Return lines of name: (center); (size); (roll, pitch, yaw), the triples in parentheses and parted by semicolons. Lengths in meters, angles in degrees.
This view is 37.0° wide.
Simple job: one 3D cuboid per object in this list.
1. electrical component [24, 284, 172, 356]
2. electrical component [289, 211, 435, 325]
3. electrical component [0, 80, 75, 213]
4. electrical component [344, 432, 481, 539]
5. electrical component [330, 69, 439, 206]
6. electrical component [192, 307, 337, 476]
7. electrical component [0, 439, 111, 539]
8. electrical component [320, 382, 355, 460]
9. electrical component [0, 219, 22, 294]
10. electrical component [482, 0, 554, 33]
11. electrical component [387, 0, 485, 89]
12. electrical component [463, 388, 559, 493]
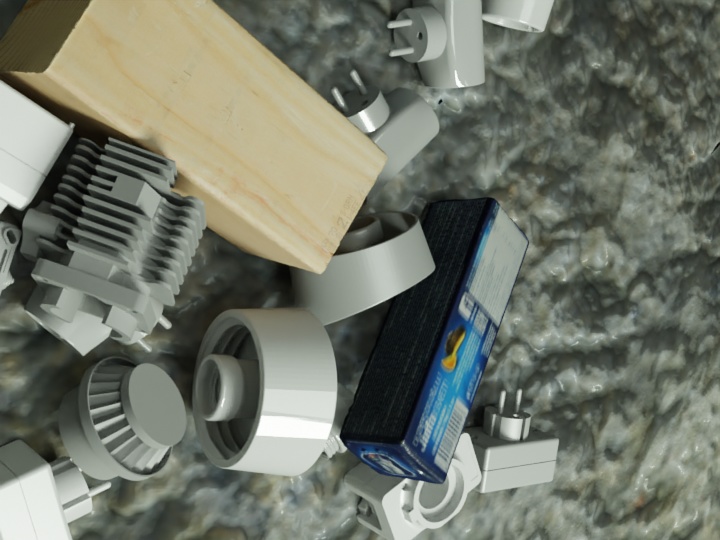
electrical component: (-0.144, 0.018, 0.640); (0.077, 0.044, 0.079); (-52, 127, -16)
electrical component: (0.000, 0.000, 0.717); (0.099, 0.099, 0.064); (-25, 109, -31)
electrical component: (-0.210, -0.076, 0.554); (0.096, 0.062, 0.061); (35, 79, -38)
electrical component: (0.043, 0.159, 0.814); (0.089, 0.056, 0.050); (-33, 119, -28)
electrical component: (0.006, -0.098, 0.729); (0.077, 0.043, 0.079); (-46, 124, -20)
electrical component: (-0.068, 0.075, 0.676); (0.060, 0.108, 0.108); (7, 97, -33)
electrical component: (-0.184, 0.134, 0.636); (0.077, 0.047, 0.065); (-23, 114, -32)
electrical component: (-0.026, 0.113, 0.757); (0.062, 0.043, 0.043); (-44, 124, -20)
electrical component: (-0.228, -0.007, 0.562); (0.096, 0.061, 0.061); (19, 89, -47)
electrical component: (0.116, -0.202, 0.783); (0.055, 0.055, 0.047); (7, 100, -39)
electrical component: (0.050, -0.165, 0.747); (0.079, 0.043, 0.077); (-17, 111, -34)
electrical component: (0.117, 0.132, 0.871); (0.083, 0.047, 0.075); (0, 101, -38)
